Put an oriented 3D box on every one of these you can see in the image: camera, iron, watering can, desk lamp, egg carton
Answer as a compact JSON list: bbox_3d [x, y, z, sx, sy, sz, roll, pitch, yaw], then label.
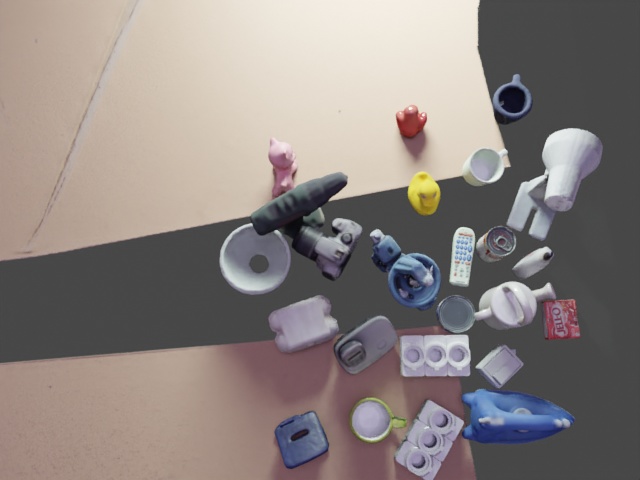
[{"bbox_3d":[0.012,0.005,1.340,0.136,0.101,0.143,27,81,7],"label":"camera"},{"bbox_3d":[0.442,0.387,1.232,0.258,0.141,0.119,1,79,2],"label":"iron"},{"bbox_3d":[0.426,0.138,1.254,0.173,0.194,0.101,-41,80,-6],"label":"watering can"},{"bbox_3d":[0.531,-0.123,1.291,0.118,0.213,0.203,22,80,6],"label":"desk lamp"},{"bbox_3d":[-0.037,0.196,1.320,0.150,0.069,0.107,-20,79,-2],"label":"egg carton"}]

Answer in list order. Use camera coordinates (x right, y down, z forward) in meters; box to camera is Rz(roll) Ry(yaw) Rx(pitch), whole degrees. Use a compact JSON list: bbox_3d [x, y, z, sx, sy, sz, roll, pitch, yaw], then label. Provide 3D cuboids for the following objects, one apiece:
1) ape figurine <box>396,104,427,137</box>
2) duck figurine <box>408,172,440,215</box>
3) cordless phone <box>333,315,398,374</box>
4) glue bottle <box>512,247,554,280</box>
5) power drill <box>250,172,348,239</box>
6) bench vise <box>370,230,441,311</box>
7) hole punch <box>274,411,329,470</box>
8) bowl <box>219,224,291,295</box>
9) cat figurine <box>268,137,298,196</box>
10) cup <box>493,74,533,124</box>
[{"bbox_3d":[0.222,-0.299,1.397,0.077,0.092,0.076,23,81,6],"label":"ape figurine"},{"bbox_3d":[0.252,-0.117,1.364,0.077,0.086,0.104,-7,79,1],"label":"duck figurine"},{"bbox_3d":[0.100,0.226,1.251,0.147,0.185,0.094,-38,80,-5],"label":"cordless phone"},{"bbox_3d":[0.487,0.045,1.281,0.078,0.173,0.037,-42,80,-6],"label":"glue bottle"},{"bbox_3d":[-0.042,-0.072,1.301,0.229,0.208,0.075,-26,79,-3],"label":"power drill"},{"bbox_3d":[0.179,0.068,1.262,0.207,0.220,0.121,33,82,8],"label":"bench vise"},{"bbox_3d":[-0.043,0.439,1.262,0.108,0.091,0.101,-25,79,-3],"label":"hole punch"},{"bbox_3d":[-0.148,0.049,1.349,0.167,0.075,0.167,0,79,2],"label":"bowl"},{"bbox_3d":[-0.089,-0.177,1.370,0.067,0.118,0.128,-3,79,2],"label":"cat figurine"},{"bbox_3d":[0.460,-0.334,1.395,0.091,0.095,0.118,11,79,4],"label":"cup"}]
